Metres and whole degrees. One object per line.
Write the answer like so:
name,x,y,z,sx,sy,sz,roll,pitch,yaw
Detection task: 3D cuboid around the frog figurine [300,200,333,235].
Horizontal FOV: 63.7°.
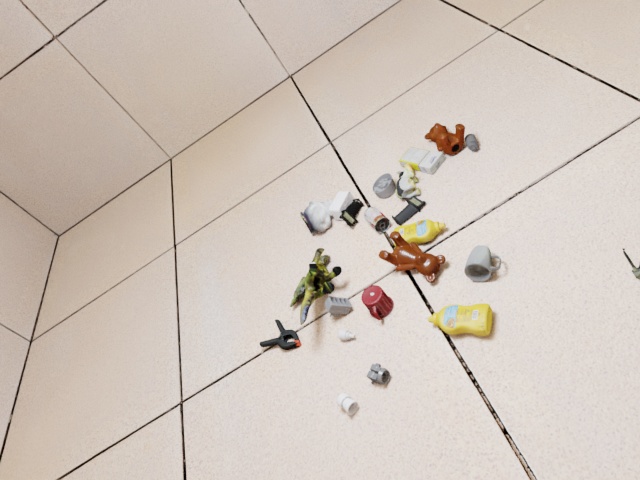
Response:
frog figurine,0.007,-0.111,2.207,0.160,0.121,0.139,-32,70,-6

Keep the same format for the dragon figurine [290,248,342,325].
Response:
dragon figurine,-0.040,0.184,1.925,0.238,0.122,0.419,-50,8,49
